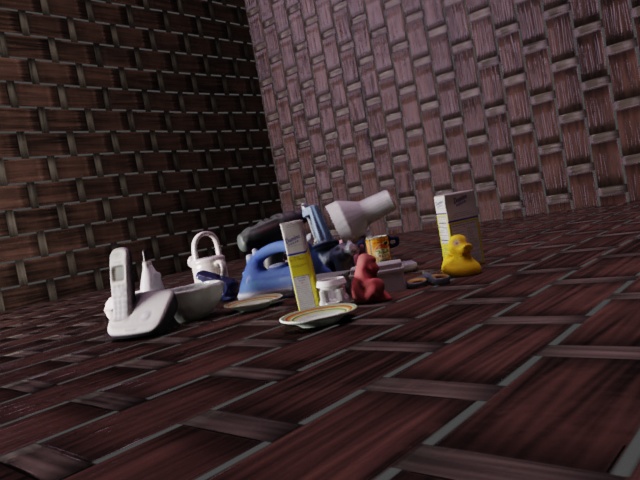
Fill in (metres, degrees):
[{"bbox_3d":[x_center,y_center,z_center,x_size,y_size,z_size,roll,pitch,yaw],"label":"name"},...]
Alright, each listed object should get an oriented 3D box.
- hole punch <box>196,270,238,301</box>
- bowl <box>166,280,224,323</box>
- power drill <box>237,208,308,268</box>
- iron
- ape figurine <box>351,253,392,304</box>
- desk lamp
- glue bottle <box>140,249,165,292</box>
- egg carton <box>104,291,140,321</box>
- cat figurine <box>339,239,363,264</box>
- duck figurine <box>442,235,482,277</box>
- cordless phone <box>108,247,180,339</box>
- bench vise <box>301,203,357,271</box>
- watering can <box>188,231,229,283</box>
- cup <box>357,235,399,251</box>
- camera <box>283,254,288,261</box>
[{"bbox_3d":[-0.273,0.119,1.535,0.101,0.091,0.108,-10,2,1],"label":"hole punch"},{"bbox_3d":[-0.291,0.141,1.273,0.167,0.075,0.167,-10,2,1],"label":"bowl"},{"bbox_3d":[-0.109,0.029,1.580,0.230,0.208,0.075,-11,3,-29],"label":"power drill"},{"bbox_3d":[-0.108,0.069,1.418,0.257,0.141,0.119,-9,2,25],"label":"iron"},{"bbox_3d":[0.092,0.070,1.076,0.076,0.092,0.078,-9,2,17],"label":"ape figurine"},{"bbox_3d":[0.129,-0.012,1.465,0.203,0.213,0.118,-10,2,2],"label":"desk lamp"},{"bbox_3d":[-0.394,0.107,1.342,0.037,0.173,0.078,-9,2,19],"label":"glue bottle"},{"bbox_3d":[-0.468,0.168,1.467,0.150,0.069,0.107,-9,2,21],"label":"egg carton"},{"bbox_3d":[0.080,0.041,1.562,0.067,0.118,0.127,-12,3,-39],"label":"cat figurine"},{"bbox_3d":[0.297,0.031,1.226,0.078,0.086,0.104,-11,2,-17],"label":"duck figurine"},{"bbox_3d":[-0.366,0.102,1.157,0.147,0.185,0.094,-9,3,22],"label":"cordless phone"},{"bbox_3d":[0.020,0.004,1.473,0.206,0.220,0.122,-9,3,35],"label":"bench vise"},{"bbox_3d":[-0.328,0.072,1.663,0.172,0.194,0.101,-9,3,27],"label":"watering can"},{"bbox_3d":[0.166,0.038,1.567,0.117,0.095,0.092,-9,2,19],"label":"cup"},{"bbox_3d":[-0.099,0.077,1.698,0.136,0.101,0.143,-10,2,4],"label":"camera"}]
